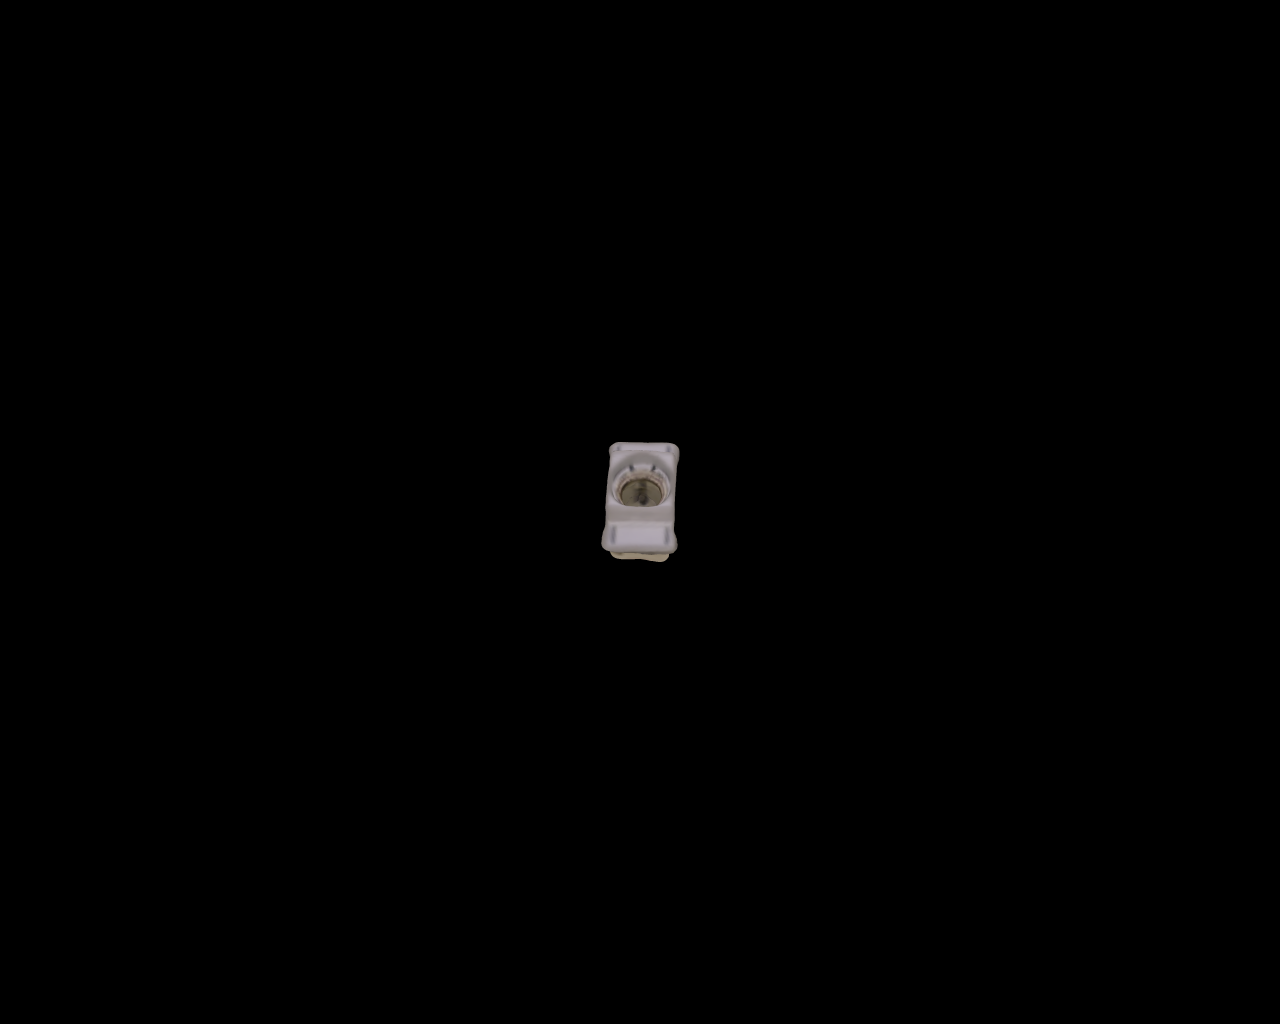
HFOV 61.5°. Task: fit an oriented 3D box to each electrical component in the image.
[{"bbox_3d":[0.001,-0.003,0.650,0.042,0.081,0.063,3,-36,2],"label":"electrical component"}]
